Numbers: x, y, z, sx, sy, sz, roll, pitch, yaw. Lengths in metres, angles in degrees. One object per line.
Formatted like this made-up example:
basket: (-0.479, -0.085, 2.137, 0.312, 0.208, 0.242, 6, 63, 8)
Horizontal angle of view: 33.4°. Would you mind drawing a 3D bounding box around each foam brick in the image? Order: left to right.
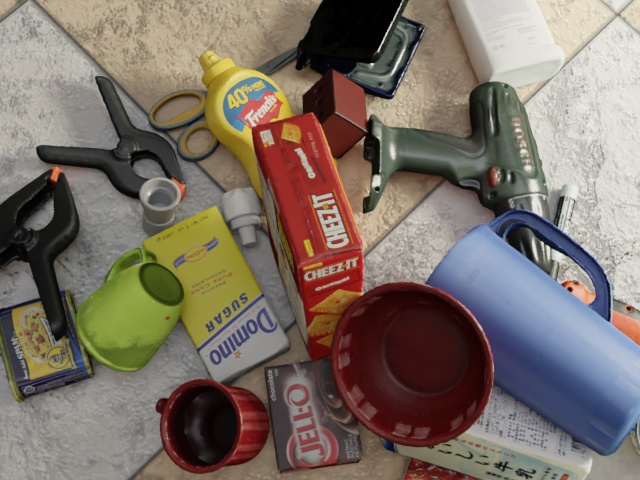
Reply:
foam brick: (0.017, -0.141, 1.191, 0.051, 0.053, 0.078, 28, 38, -30)

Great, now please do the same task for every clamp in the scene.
clamp: (-0.325, 0.009, 1.135, 0.164, 0.036, 0.210, 5, 54, 5)
clamp: (-0.218, -0.108, 1.202, 0.171, 0.039, 0.120, 26, 80, 1)

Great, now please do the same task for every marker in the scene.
marker: (0.270, -0.005, 1.205, 0.020, 0.020, 0.121, 16, 74, 2)

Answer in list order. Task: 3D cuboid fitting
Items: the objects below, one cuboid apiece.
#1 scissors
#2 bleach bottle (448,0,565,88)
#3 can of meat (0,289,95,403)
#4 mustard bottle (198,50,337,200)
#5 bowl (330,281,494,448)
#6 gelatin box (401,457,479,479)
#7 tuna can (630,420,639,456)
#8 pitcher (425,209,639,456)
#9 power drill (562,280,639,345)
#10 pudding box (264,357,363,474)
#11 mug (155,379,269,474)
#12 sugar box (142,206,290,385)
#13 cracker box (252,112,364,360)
scissors: (-0.097, -0.155, 1.232, 0.201, 0.016, 0.096, -19, 78, -8)
bleach bottle: (0.200, -0.304, 1.266, 0.102, 0.068, 0.251, -14, 73, -8)
can of meat: (-0.291, 0.110, 1.126, 0.084, 0.057, 0.102, -17, 75, -9)
mustard bottle: (-0.072, -0.132, 1.190, 0.096, 0.058, 0.191, -35, 85, -31)
bowl: (0.094, 0.115, 1.030, 0.162, 0.055, 0.162, 4, 100, 22)
gelatin box: (0.124, 0.268, 1.098, 0.089, 0.030, 0.073, 24, 44, 4)
tuna can: (0.364, 0.196, 1.098, 0.086, 0.034, 0.086, 0, 86, 0)
pitcher: (0.224, 0.093, 1.067, 0.243, 0.149, 0.144, 36, 45, 19)
power drill: (0.331, 0.132, 1.151, 0.187, 0.057, 0.184, 16, 78, 0)
pudding box: (-0.008, 0.184, 1.127, 0.090, 0.039, 0.113, -8, 74, -5)
mug: (-0.114, 0.187, 1.092, 0.117, 0.081, 0.093, 14, 87, 24)
sugar box: (-0.112, 0.061, 1.154, 0.093, 0.048, 0.176, -28, 76, -10)
cracker box: (-0.007, 0.001, 1.073, 0.072, 0.214, 0.164, -16, 61, -7)
